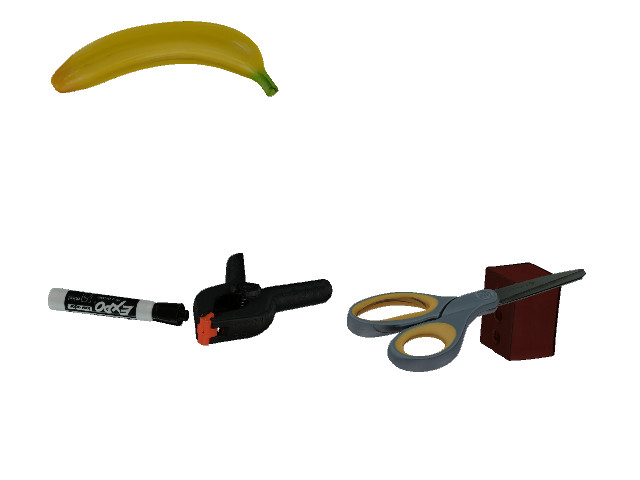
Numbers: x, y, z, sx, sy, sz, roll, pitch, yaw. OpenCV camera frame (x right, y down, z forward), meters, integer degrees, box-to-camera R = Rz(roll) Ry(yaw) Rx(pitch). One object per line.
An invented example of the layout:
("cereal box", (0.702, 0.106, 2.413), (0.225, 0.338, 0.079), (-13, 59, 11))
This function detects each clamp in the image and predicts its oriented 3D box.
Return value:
("clamp", (-0.080, 0.056, 1.066), (0.120, 0.039, 0.171), (15, 21, 32))

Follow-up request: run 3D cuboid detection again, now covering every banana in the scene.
("banana", (-0.137, -0.163, 0.944), (0.197, 0.069, 0.037), (-1, -33, -4))

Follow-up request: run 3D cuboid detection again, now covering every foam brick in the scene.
("foam brick", (0.184, 0.065, 0.986), (0.051, 0.078, 0.053), (-7, 19, -24))

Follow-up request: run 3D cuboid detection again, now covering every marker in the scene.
("marker", (-0.167, 0.055, 0.882), (0.121, 0.020, 0.020), (6, 1, 14))

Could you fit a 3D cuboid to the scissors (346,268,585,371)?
("scissors", (0.121, 0.057, 0.793), (0.201, 0.016, 0.096), (-6, 32, -10))
